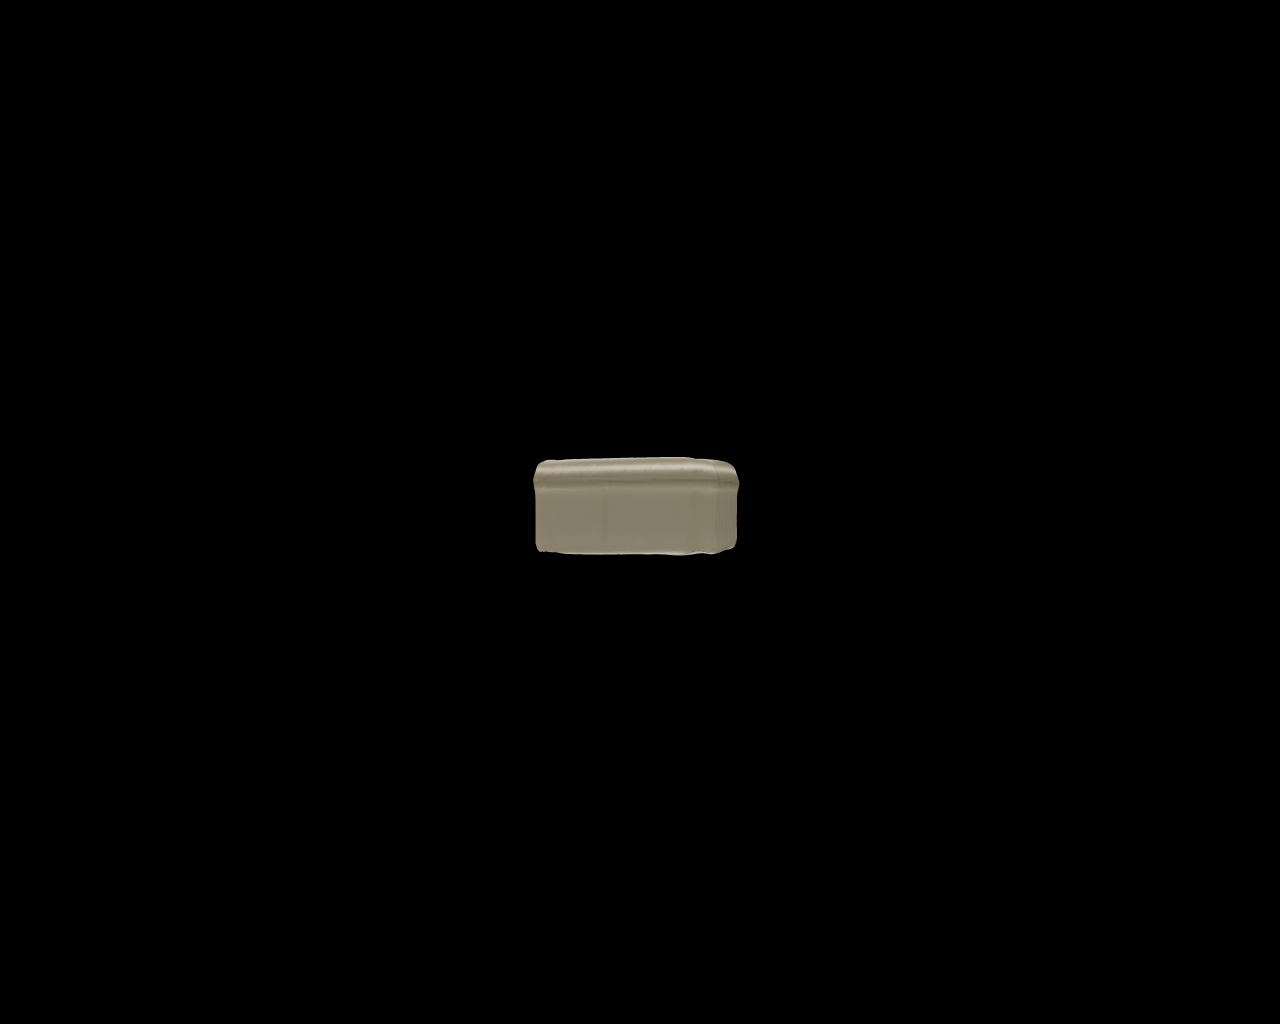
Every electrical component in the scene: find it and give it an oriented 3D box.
[{"bbox_3d":[0.001,-0.003,0.650,0.109,0.056,0.109,0,0,13],"label":"electrical component"}]
